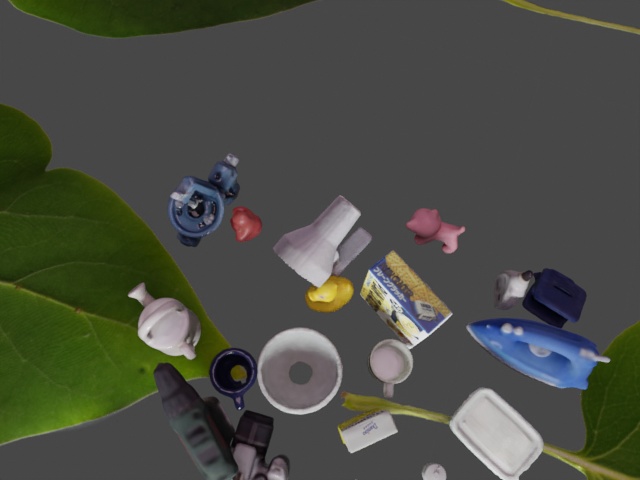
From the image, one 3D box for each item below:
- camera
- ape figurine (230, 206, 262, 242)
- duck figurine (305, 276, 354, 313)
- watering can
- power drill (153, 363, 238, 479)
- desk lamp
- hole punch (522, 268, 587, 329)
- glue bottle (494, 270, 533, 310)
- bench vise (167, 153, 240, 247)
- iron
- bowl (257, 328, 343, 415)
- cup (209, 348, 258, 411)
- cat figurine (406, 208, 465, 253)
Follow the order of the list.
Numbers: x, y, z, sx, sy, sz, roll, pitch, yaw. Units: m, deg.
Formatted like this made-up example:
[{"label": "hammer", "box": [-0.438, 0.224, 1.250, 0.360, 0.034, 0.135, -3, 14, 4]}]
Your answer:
[{"label": "camera", "box": [-0.120, 0.402, 1.085, 0.143, 0.101, 0.137, 16, 73, 4]}, {"label": "ape figurine", "box": [-0.164, -0.038, 1.225, 0.076, 0.092, 0.078, 11, 73, 3]}, {"label": "duck figurine", "box": [0.020, 0.106, 1.187, 0.104, 0.086, 0.077, -16, 74, -6]}, {"label": "watering can", "box": [-0.304, 0.160, 1.108, 0.172, 0.194, 0.101, 25, 74, 7]}, {"label": "power drill", "box": [-0.221, 0.334, 1.048, 0.076, 0.208, 0.229, -31, 76, -10]}, {"label": "desk lamp", "box": [0.011, 0.004, 1.152, 0.118, 0.213, 0.203, 40, 76, 11]}, {"label": "hole punch", "box": [0.491, 0.115, 1.190, 0.108, 0.091, 0.101, 32, 75, 9]}, {"label": "glue bottle", "box": [0.393, 0.090, 1.153, 0.037, 0.173, 0.078, 9, 73, 2]}, {"label": "bench vise", "box": [-0.248, -0.104, 1.177, 0.121, 0.220, 0.207, 12, 73, 3]}, {"label": "iron", "box": [0.429, 0.205, 1.135, 0.258, 0.141, 0.119, 19, 73, 5]}, {"label": "bowl", "box": [-0.040, 0.262, 1.143, 0.167, 0.075, 0.167, 0, 73, -1]}, {"label": "cup", "box": [-0.162, 0.276, 1.126, 0.091, 0.095, 0.117, -14, 73, -5]}, {"label": "cat figurine", "box": [0.245, -0.029, 1.216, 0.127, 0.118, 0.067, 13, 73, 3]}]
